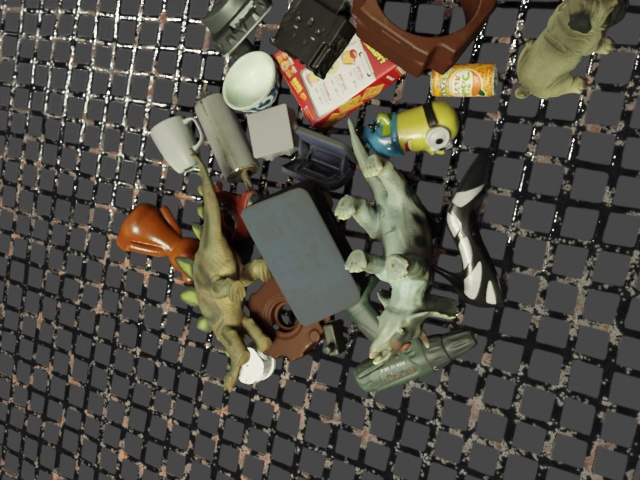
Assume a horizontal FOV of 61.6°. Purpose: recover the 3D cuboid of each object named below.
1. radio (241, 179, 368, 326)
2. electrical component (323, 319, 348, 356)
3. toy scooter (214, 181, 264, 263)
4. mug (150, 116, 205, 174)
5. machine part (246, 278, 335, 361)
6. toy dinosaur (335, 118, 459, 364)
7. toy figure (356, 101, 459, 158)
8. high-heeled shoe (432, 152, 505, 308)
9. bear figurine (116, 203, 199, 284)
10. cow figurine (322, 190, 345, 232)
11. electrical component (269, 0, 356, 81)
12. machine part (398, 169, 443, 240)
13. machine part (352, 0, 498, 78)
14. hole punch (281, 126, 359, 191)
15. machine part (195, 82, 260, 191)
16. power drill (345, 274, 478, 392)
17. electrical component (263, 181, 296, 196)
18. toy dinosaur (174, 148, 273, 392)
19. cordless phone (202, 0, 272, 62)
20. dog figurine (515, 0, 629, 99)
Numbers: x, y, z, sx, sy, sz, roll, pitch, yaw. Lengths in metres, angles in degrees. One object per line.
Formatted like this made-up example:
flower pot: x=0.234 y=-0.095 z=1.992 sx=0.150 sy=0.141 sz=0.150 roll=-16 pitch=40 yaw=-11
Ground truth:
radio: x=-0.022 y=0.019 z=0.912 sx=0.131 sy=0.073 sz=0.229 roll=-24 pitch=101 yaw=22
electrical component: x=0.027 y=0.180 z=1.000 sx=0.021 sy=0.094 sz=0.063 roll=-14 pitch=88 yaw=24
toy scooter: x=-0.180 y=-0.041 z=1.079 sx=0.135 sy=0.075 sz=0.183 roll=40 pitch=122 yaw=21
mug: x=-0.287 y=-0.201 z=1.132 sx=0.110 sy=0.081 sz=0.107 roll=-25 pitch=93 yaw=16
machine part: x=-0.063 y=0.149 z=1.058 sx=0.180 sy=0.056 sz=0.179 roll=1 pitch=92 yaw=24
toy dinosaur: x=0.130 y=-0.007 z=0.889 sx=0.131 sy=0.192 sz=0.405 roll=-19 pitch=61 yaw=34
toy figure: x=0.152 y=-0.193 z=0.946 sx=0.180 sy=0.082 sz=0.089 roll=-2 pitch=92 yaw=25
high-heeled shoe: x=0.280 y=-0.011 z=0.901 sx=0.145 sy=0.086 sz=0.248 roll=23 pitch=105 yaw=17
bear figurine: x=-0.321 y=0.008 z=1.144 sx=0.196 sy=0.132 sz=0.120 roll=35 pitch=69 yaw=-12
cow figurine: x=-0.002 y=-0.003 z=0.990 sx=0.086 sy=0.127 sz=0.194 roll=-5 pitch=92 yaw=19
electrical component: x=-0.007 y=-0.369 z=0.941 sx=0.115 sy=0.058 sz=0.134 roll=38 pitch=104 yaw=16
machine part: x=0.163 y=-0.056 z=0.969 sx=0.084 sy=0.039 sz=0.139 roll=-40 pitch=76 yaw=13
machine part: x=0.169 y=-0.386 z=0.885 sx=0.201 sy=0.087 sz=0.201 roll=36 pitch=80 yaw=6
hole punch: x=0.002 y=-0.141 z=0.989 sx=0.142 sy=0.115 sz=0.092 roll=21 pitch=93 yaw=19
machine part: x=-0.188 y=-0.206 z=1.087 sx=0.079 sy=0.079 sz=0.243 roll=-29 pitch=81 yaw=21
power drill: x=0.136 y=0.155 z=0.971 sx=0.232 sy=0.086 sz=0.207 roll=-37 pitch=85 yaw=19
electrical component: x=-0.070 y=-0.076 z=1.059 sx=0.102 sy=0.045 sz=0.078 roll=0 pitch=90 yaw=23
toy dinosaur: x=-0.190 y=0.069 z=1.011 sx=0.199 sy=0.105 sz=0.470 roll=14 pitch=110 yaw=38
cordless phone: x=-0.128 y=-0.399 z=1.066 sx=0.146 sy=0.089 sz=0.184 roll=-40 pitch=88 yaw=18
dog figurine: x=0.359 y=-0.292 z=0.799 sx=0.121 sy=0.190 sz=0.172 roll=36 pitch=106 yaw=18
